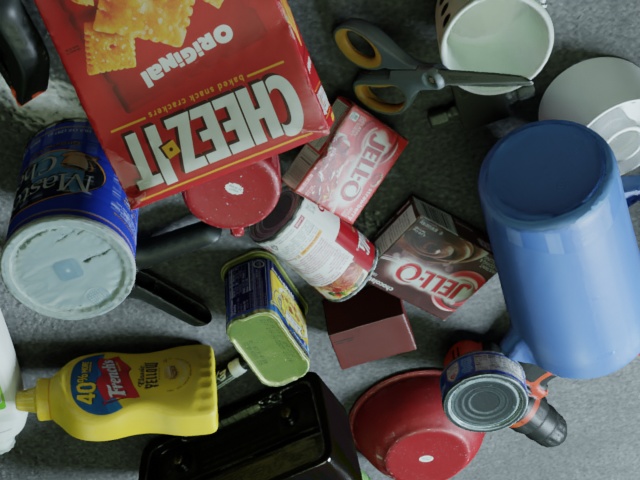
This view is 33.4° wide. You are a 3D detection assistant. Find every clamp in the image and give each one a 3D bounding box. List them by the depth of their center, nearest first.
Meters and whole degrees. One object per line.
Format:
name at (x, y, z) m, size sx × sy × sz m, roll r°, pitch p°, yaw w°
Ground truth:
clamp at (-0.233, -0.173, 0.758) m, size 0.036 × 0.165 × 0.210 m, roll -36°, pitch 140°, yaw -20°
clamp at (-0.173, 0.034, 0.984) m, size 0.171 × 0.039 × 0.120 m, roll 0°, pitch 123°, yaw 0°

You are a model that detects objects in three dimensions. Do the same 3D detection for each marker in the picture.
marker at (-0.103, 0.142, 1.091) m, size 0.121 × 0.020 × 0.020 m, roll -34°, pitch 125°, yaw 20°

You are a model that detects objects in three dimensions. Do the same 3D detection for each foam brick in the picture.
foam brick at (0.048, 0.082, 1.039) m, size 0.078 × 0.051 × 0.053 m, roll -16°, pitch 129°, yaw 6°

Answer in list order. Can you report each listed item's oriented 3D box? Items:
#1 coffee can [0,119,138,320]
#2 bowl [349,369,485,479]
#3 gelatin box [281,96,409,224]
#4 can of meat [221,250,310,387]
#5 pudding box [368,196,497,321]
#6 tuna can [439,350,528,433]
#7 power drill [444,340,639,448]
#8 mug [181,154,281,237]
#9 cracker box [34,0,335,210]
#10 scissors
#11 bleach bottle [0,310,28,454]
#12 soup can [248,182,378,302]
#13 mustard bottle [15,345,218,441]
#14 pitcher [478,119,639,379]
coffee can at (-0.200, -0.019, 0.872) m, size 0.102 × 0.140 × 0.103 m, roll -3°, pitch 129°, yaw -4°
bowl at (0.112, 0.214, 1.151) m, size 0.162 × 0.055 × 0.162 m, roll -3°, pitch 129°, yaw -3°
gelatin box at (0.022, -0.067, 0.902) m, size 0.073 × 0.030 × 0.089 m, roll 28°, pitch 101°, yaw -39°
can of meat at (-0.049, 0.075, 1.001) m, size 0.057 × 0.084 × 0.102 m, roll -23°, pitch 128°, yaw 12°
pudding box at (0.103, 0.019, 1.001) m, size 0.113 × 0.039 × 0.090 m, roll 28°, pitch 121°, yaw -26°
tuna can at (0.162, 0.151, 1.054) m, size 0.086 × 0.033 × 0.086 m, roll 1°, pitch 128°, yaw 1°
power drill at (0.248, 0.129, 1.094) m, size 0.188 × 0.057 × 0.184 m, roll -39°, pitch 123°, yaw 23°
mug at (-0.075, -0.054, 0.895) m, size 0.093 × 0.081 × 0.117 m, roll -3°, pitch 129°, yaw -4°
cracker box at (-0.104, -0.150, 0.774) m, size 0.164 × 0.072 × 0.213 m, roll -20°, pitch 103°, yaw 10°
scissors at (0.072, -0.138, 0.805) m, size 0.016 × 0.202 × 0.096 m, roll -44°, pitch 106°, yaw -22°
bleach bottle at (-0.343, 0.117, 1.018) m, size 0.102 × 0.068 × 0.251 m, roll -5°, pitch 131°, yaw -2°
soup can at (-0.006, 0.001, 0.956) m, size 0.069 × 0.068 × 0.102 m, roll -38°, pitch 123°, yaw 22°
mustard bottle at (-0.196, 0.150, 1.034) m, size 0.191 × 0.096 × 0.058 m, roll -3°, pitch 132°, yaw -6°
pitcher at (0.218, 0.004, 0.912) m, size 0.145 × 0.149 × 0.242 m, roll 8°, pitch 151°, yaw 26°
